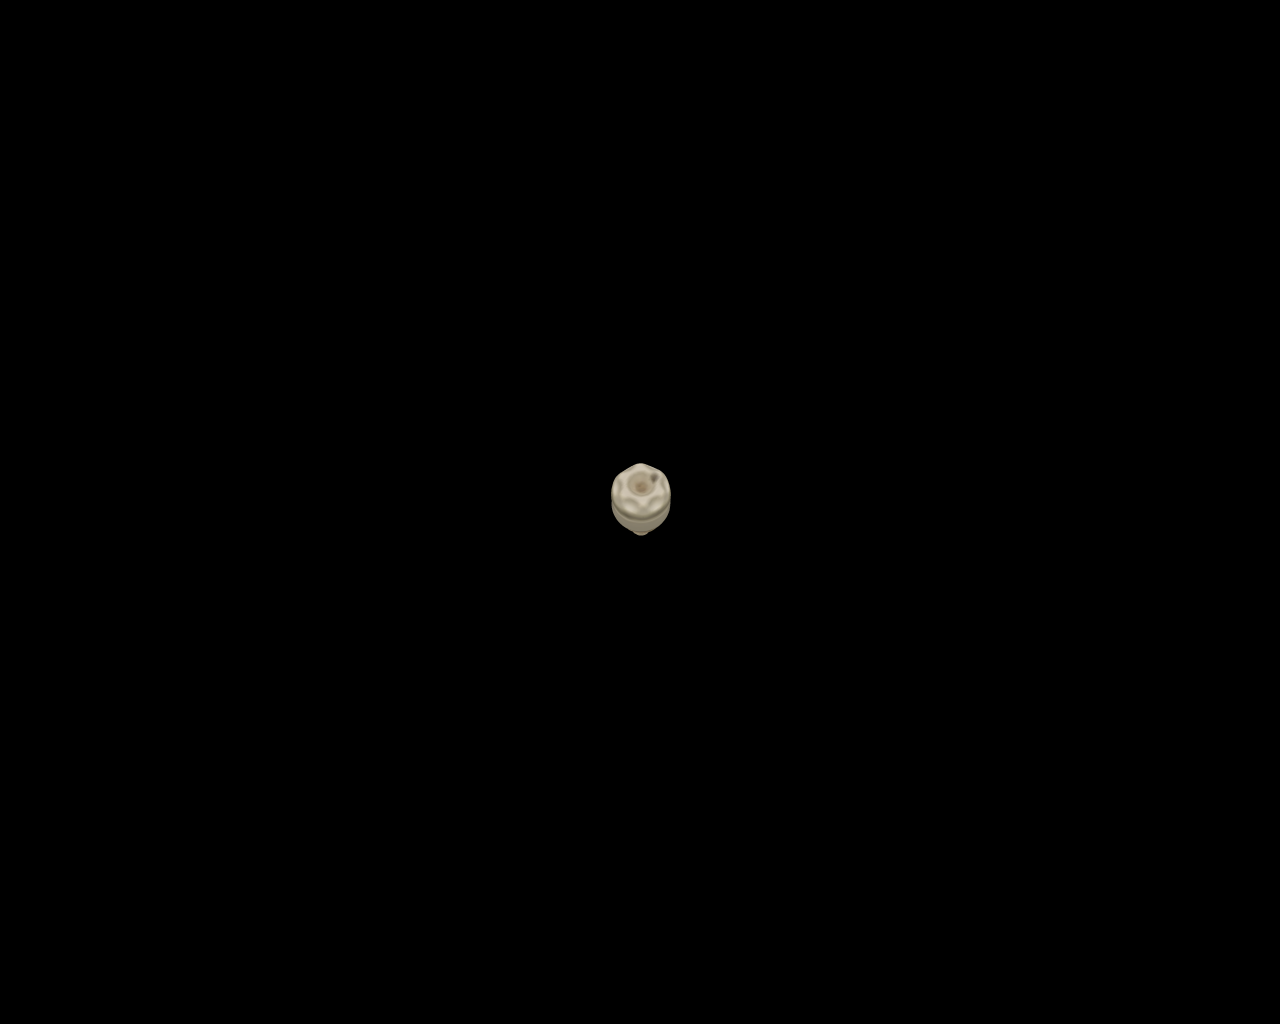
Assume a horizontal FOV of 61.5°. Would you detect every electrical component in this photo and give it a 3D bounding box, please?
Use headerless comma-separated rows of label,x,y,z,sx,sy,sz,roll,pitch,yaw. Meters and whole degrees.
electrical component,0.001,-0.003,0.650,0.035,0.035,0.061,0,-28,0
